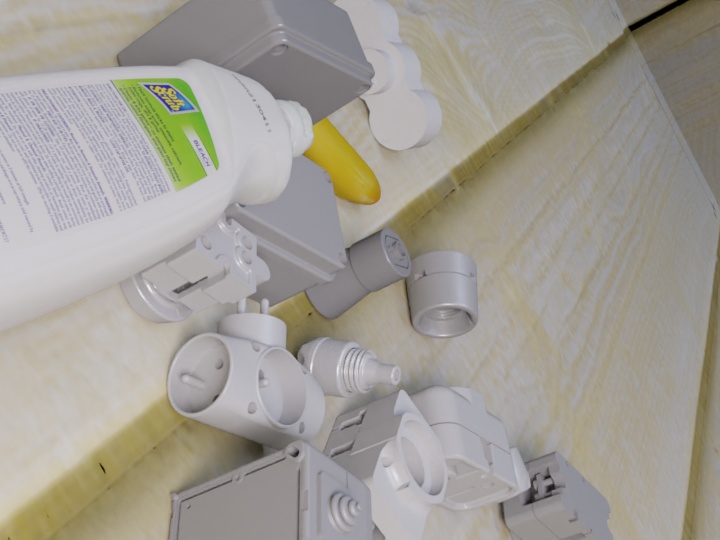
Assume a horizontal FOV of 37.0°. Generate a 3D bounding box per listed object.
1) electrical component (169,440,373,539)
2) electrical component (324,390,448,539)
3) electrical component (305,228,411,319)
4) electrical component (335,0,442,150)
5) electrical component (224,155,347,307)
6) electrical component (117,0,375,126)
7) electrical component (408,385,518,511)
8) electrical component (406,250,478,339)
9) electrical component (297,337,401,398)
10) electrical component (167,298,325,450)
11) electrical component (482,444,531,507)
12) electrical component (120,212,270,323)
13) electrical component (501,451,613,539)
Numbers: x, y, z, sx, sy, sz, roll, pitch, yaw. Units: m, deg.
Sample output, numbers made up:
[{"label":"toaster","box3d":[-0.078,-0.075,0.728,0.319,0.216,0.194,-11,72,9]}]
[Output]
[{"label":"electrical component","box3d":[-0.033,0.125,0.484,0.061,0.096,0.061,43,32,-38]},{"label":"electrical component","box3d":[0.013,0.118,0.627,0.050,0.056,0.089,55,27,-18]},{"label":"electrical component","box3d":[0.000,0.000,0.699,0.044,0.065,0.044,44,32,-37]},{"label":"electrical component","box3d":[0.014,-0.164,0.893,0.138,0.052,0.074,65,26,2]},{"label":"electrical component","box3d":[-0.064,-0.035,0.620,0.113,0.057,0.078,30,42,-50]},{"label":"electrical component","box3d":[-0.066,-0.118,0.634,0.109,0.109,0.056,10,55,-60]},{"label":"electrical component","box3d":[0.060,0.117,0.719,0.095,0.054,0.059,35,38,-46]},{"label":"electrical component","box3d":[0.063,0.020,0.815,0.055,0.055,0.047,37,40,-43]},{"label":"electrical component","box3d":[-0.006,0.059,0.634,0.035,0.061,0.035,-13,105,-60]},{"label":"electrical component","box3d":[-0.057,0.048,0.563,0.077,0.044,0.079,32,50,-48]},{"label":"electrical component","box3d":[0.094,0.136,0.778,0.043,0.043,0.062,0,65,-62]},{"label":"electrical component","box3d":[-0.088,-0.002,0.545,0.066,0.055,0.048,40,34,-40]},{"label":"electrical component","box3d":[0.148,0.186,0.819,0.089,0.056,0.050,44,32,-35]}]
